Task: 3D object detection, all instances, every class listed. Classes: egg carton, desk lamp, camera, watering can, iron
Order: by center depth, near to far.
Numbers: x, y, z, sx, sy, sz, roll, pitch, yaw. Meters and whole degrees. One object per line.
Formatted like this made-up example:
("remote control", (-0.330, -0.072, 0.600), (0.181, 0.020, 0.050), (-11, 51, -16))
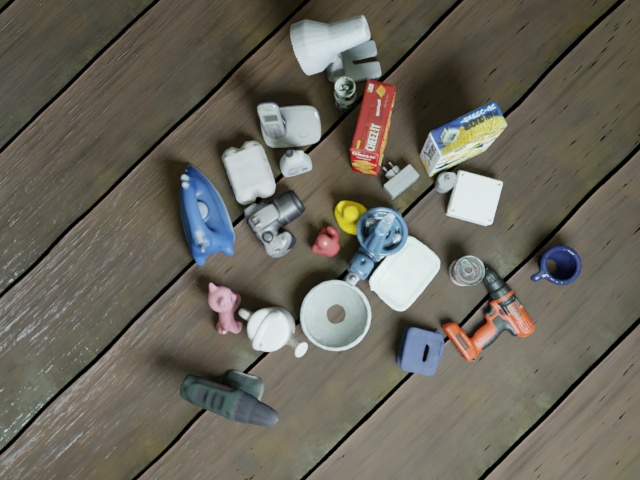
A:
("watering can", (-0.109, 0.207, 1.315), (0.172, 0.194, 0.101), (8, 85, 4))
("desk lamp", (0.041, -0.453, 1.356), (0.203, 0.213, 0.118), (-12, 84, 2))
("iron", (-0.296, -0.075, 1.378), (0.118, 0.141, 0.258), (-19, 84, 2))
("camera", (-0.098, -0.049, 1.384), (0.137, 0.101, 0.143), (-34, 84, 0))
("egg carton", (-0.174, -0.167, 1.415), (0.107, 0.069, 0.150), (-22, 84, 1))

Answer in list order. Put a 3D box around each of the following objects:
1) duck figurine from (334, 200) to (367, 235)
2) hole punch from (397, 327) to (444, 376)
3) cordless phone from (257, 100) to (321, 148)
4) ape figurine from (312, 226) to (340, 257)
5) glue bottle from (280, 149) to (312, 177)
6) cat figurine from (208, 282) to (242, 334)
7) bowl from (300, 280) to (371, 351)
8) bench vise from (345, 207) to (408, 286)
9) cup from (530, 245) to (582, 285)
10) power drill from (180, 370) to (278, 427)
("duck figurine", (0.080, -0.057, 1.382), (0.104, 0.086, 0.077), (42, 88, 6))
("hole punch", (0.238, 0.258, 1.341), (0.101, 0.091, 0.109), (13, 86, 5))
("cordless phone", (-0.075, -0.287, 1.362), (0.147, 0.185, 0.094), (-8, 84, 3))
("ape figurine", (0.013, 0.005, 1.377), (0.078, 0.092, 0.076), (-32, 84, 0))
("glue bottle", (-0.063, -0.190, 1.358), (0.078, 0.173, 0.037), (-15, 84, 2))
("cat figurine", (-0.230, 0.163, 1.364), (0.067, 0.118, 0.128), (-5, 84, 3))
("bowl", (0.039, 0.179, 1.369), (0.167, 0.075, 0.167), (0, 85, 3))
("bench vise", (0.134, 0.014, 1.305), (0.121, 0.220, 0.207), (14, 86, 5))
("cup", (0.538, 0.067, 1.339), (0.118, 0.095, 0.091), (-28, 84, 1))
("power drill", (-0.191, 0.355, 1.299), (0.229, 0.208, 0.076), (14, 86, 5))
